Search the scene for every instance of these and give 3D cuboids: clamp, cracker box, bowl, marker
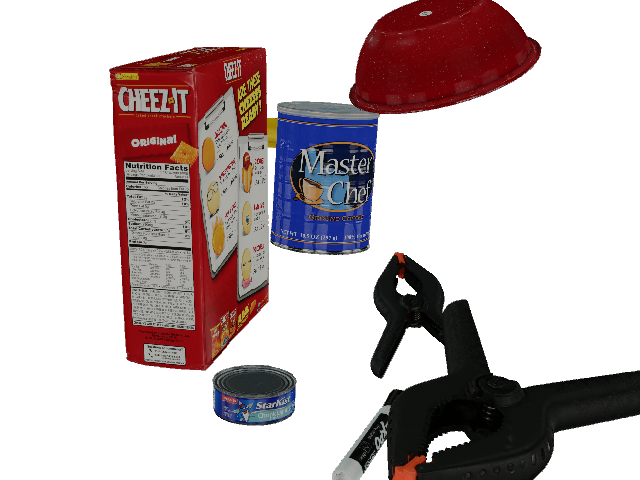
[{"bbox_3d":[0.096,0.095,0.633,0.165,0.036,0.209,20,30,39],"label":"clamp"},{"bbox_3d":[-0.093,-0.031,0.801,0.072,0.214,0.164,3,15,13],"label":"cracker box"},{"bbox_3d":[0.113,0.083,1.178,0.120,0.171,0.039,5,-43,-5],"label":"clamp"},{"bbox_3d":[0.094,-0.161,0.871,0.162,0.055,0.162,-15,25,7],"label":"bowl"},{"bbox_3d":[0.042,0.150,0.821,0.020,0.020,0.121,0,23,28],"label":"marker"}]

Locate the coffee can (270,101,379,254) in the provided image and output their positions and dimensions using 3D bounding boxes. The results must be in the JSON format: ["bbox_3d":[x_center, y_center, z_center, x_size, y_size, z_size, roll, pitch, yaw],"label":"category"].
[{"bbox_3d":[0.004,-0.065,1.076,0.103,0.140,0.103,3,12,-1],"label":"coffee can"}]

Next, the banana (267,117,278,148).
[{"bbox_3d":[-0.078,-0.125,1.319,0.198,0.037,0.069,6,39,16],"label":"banana"}]

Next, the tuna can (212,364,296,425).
[{"bbox_3d":[-0.068,0.158,1.093,0.086,0.034,0.086,2,14,-1],"label":"tuna can"}]
